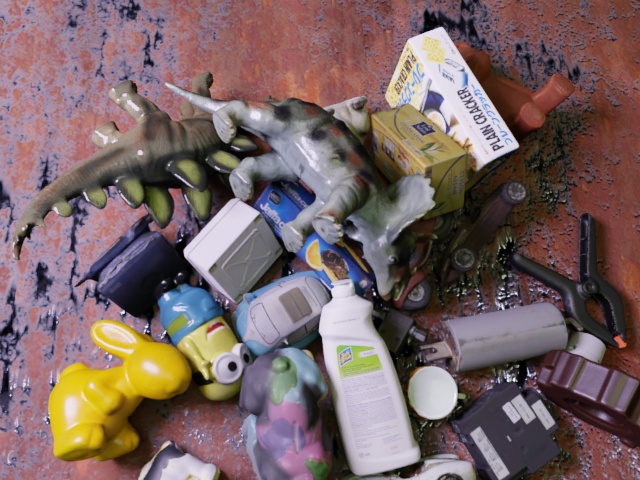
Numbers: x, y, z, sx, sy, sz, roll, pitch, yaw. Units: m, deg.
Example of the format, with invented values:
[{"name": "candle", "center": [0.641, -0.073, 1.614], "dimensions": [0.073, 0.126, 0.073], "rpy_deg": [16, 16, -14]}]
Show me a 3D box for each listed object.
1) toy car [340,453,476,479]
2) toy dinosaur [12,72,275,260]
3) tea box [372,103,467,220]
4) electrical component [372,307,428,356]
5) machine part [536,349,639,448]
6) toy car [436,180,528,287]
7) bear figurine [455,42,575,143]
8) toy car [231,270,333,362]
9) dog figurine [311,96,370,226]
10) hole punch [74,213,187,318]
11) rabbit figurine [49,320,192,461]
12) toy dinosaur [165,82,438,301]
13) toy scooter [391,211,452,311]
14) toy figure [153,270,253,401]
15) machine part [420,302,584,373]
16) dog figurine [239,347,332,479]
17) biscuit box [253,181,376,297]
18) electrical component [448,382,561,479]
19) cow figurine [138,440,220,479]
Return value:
[{"name": "toy car", "center": [0.106, 0.326, 0.714], "dimensions": [0.202, 0.073, 0.056], "rpy_deg": [-8, 79, -8]}, {"name": "toy dinosaur", "center": [-0.212, -0.118, 0.728], "dimensions": [0.199, 0.105, 0.471], "rpy_deg": [45, 49, 14]}, {"name": "tea box", "center": [0.142, -0.119, 0.793], "dimensions": [0.068, 0.098, 0.170], "rpy_deg": [-20, 44, -11]}, {"name": "electrical component", "center": [0.106, 0.135, 0.779], "dimensions": [0.094, 0.021, 0.063], "rpy_deg": [24, 72, 27]}, {"name": "machine part", "center": [0.382, 0.216, 0.723], "dimensions": [0.179, 0.179, 0.056], "rpy_deg": [33, 77, 4]}, {"name": "toy car", "center": [0.240, -0.012, 0.818], "dimensions": [0.053, 0.089, 0.202], "rpy_deg": [41, 75, 5]}, {"name": "bear figurine", "center": [0.283, -0.254, 0.872], "dimensions": [0.120, 0.132, 0.196], "rpy_deg": [-41, 88, -19]}, {"name": "toy car", "center": [-0.041, 0.103, 0.748], "dimensions": [0.162, 0.103, 0.109], "rpy_deg": [-28, 80, -11]}, {"name": "dog figurine", "center": [0.037, -0.114, 0.836], "dimensions": [0.172, 0.121, 0.190], "rpy_deg": [-32, 110, -37]}, {"name": "hole punch", "center": [-0.251, 0.040, 0.740], "dimensions": [0.142, 0.116, 0.092], "rpy_deg": [-44, 91, -15]}, {"name": "rabbit figurine", "center": [-0.246, 0.185, 0.695], "dimensions": [0.173, 0.121, 0.162], "rpy_deg": [-27, 55, 7]}, {"name": "toy dinosaur", "center": [-0.005, -0.102, 0.690], "dimensions": [0.192, 0.131, 0.405], "rpy_deg": [-33, 78, -36]}, {"name": "toy scooter", "center": [0.116, 0.007, 0.808], "dimensions": [0.135, 0.075, 0.184], "rpy_deg": [17, 77, 1]}, {"name": "toy figure", "center": [-0.161, 0.132, 0.736], "dimensions": [0.082, 0.089, 0.180], "rpy_deg": [-32, 77, -31]}, {"name": "machine part", "center": [0.264, 0.140, 0.783], "dimensions": [0.243, 0.079, 0.079], "rpy_deg": [-10, 76, -9]}, {"name": "dog figurine", "center": [-0.026, 0.260, 0.638], "dimensions": [0.108, 0.219, 0.191], "rpy_deg": [-4, 118, -16]}, {"name": "biscuit box", "center": [-0.002, -0.002, 0.762], "dimensions": [0.203, 0.059, 0.063], "rpy_deg": [44, 32, 6]}, {"name": "electrical component", "center": [0.266, 0.269, 0.756], "dimensions": [0.134, 0.058, 0.115], "rpy_deg": [-28, 81, -13]}, {"name": "cow figurine", "center": [-0.203, 0.347, 0.677], "dimensions": [0.098, 0.068, 0.167], "rpy_deg": [25, 70, 8]}]
